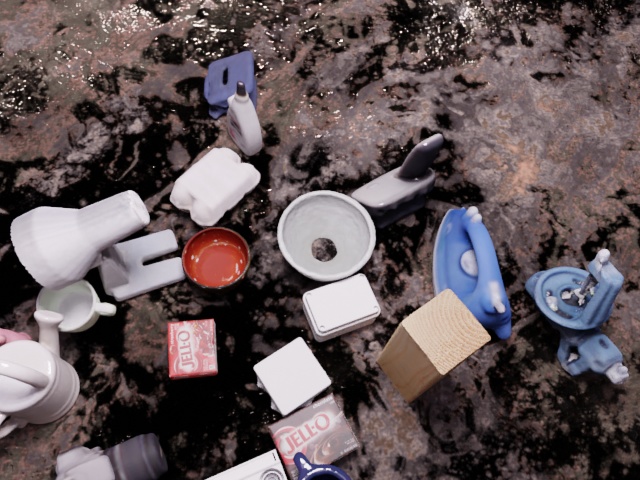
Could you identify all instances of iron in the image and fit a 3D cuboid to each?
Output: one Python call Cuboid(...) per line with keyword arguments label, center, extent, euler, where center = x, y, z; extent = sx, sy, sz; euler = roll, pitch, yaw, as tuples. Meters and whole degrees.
Cuboid(label="iron", center=(0.257, 0.033, 0.958), extent=(0.118, 0.141, 0.258), euler=(-3, 65, -6))

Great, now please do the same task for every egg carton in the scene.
Cuboid(label="egg carton", center=(-0.186, -0.094, 1.019), extent=(0.107, 0.069, 0.150), euler=(38, 67, 12))

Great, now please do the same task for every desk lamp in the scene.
Cuboid(label="desk lamp", center=(-0.328, 0.008, 0.877), extent=(0.203, 0.213, 0.118), euler=(-19, 68, -13))

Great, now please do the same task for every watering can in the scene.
Cuboid(label="watering can", center=(-0.414, 0.184, 0.797), extent=(0.101, 0.194, 0.173), euler=(-2, 65, -6))

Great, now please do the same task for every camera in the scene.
Cuboid(label="camera", center=(-0.280, 0.338, 0.788), extent=(0.137, 0.101, 0.143), euler=(-22, 68, -15))

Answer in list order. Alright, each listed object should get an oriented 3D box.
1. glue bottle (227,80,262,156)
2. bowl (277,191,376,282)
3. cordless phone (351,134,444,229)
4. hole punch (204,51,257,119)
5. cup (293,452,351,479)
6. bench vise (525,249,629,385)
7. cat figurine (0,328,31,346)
Cuboid(label="glue bottle", center=(-0.139, -0.226, 1.028), extent=(0.037, 0.173, 0.078), euler=(-37, 73, -20))
Cuboid(label="bowl", center=(0.009, 0.004, 0.987), extent=(0.167, 0.075, 0.167), euler=(2, 64, -4))
Cuboid(label="cordless phone", center=(0.137, -0.113, 0.993), extent=(0.148, 0.185, 0.094), euler=(-32, 71, -18))
Cuboid(label="hole punch", center=(-0.173, -0.302, 1.106), extent=(0.101, 0.091, 0.108), euler=(-1, 65, -6))
Cuboid(label="cup", center=(-0.004, 0.357, 0.807), extent=(0.092, 0.095, 0.117), euler=(-30, 71, -17))
Cuboid(label="bench vise", center=(0.431, 0.110, 0.894), extent=(0.122, 0.220, 0.207), euler=(-37, 73, -19))
Cuboid(label="cat figurine", center=(-0.517, 0.134, 0.853), extent=(0.127, 0.118, 0.067), euler=(21, 65, 5))
